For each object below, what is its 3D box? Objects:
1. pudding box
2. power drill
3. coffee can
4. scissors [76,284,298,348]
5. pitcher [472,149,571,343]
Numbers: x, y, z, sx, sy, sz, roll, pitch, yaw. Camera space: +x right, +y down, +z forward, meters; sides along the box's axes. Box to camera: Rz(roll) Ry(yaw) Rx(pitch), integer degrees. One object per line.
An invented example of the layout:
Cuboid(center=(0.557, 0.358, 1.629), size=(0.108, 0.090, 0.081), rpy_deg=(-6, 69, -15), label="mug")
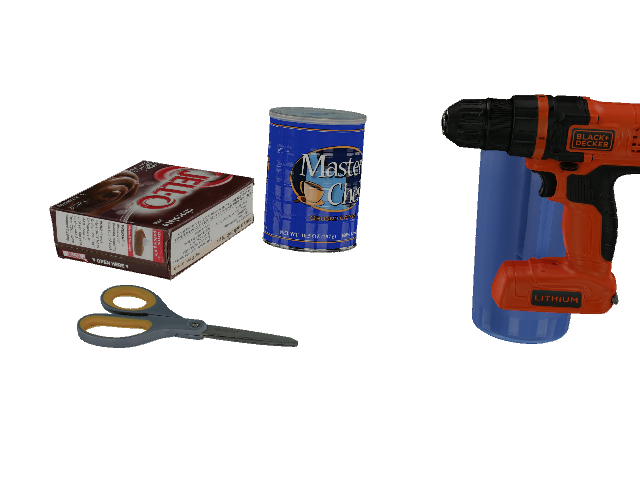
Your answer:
Cuboid(center=(-0.107, -0.016, 0.703), size=(0.090, 0.039, 0.113), rpy_deg=(9, 26, 22), label="pudding box")
Cuboid(center=(0.189, -0.031, 0.894), size=(0.184, 0.188, 0.057), rpy_deg=(4, 29, 5), label="power drill")
Cuboid(center=(-0.007, -0.067, 1.135), size=(0.103, 0.140, 0.103), rpy_deg=(4, 12, -1), label="coffee can")
Cuboid(center=(-0.126, 0.072, 1.007), size=(0.201, 0.016, 0.096), rpy_deg=(-1, 33, -8), label="scissors")
Cuboid(center=(0.229, -0.013, 1.159), size=(0.148, 0.243, 0.145), rpy_deg=(-8, 20, -35), label="pitcher")
